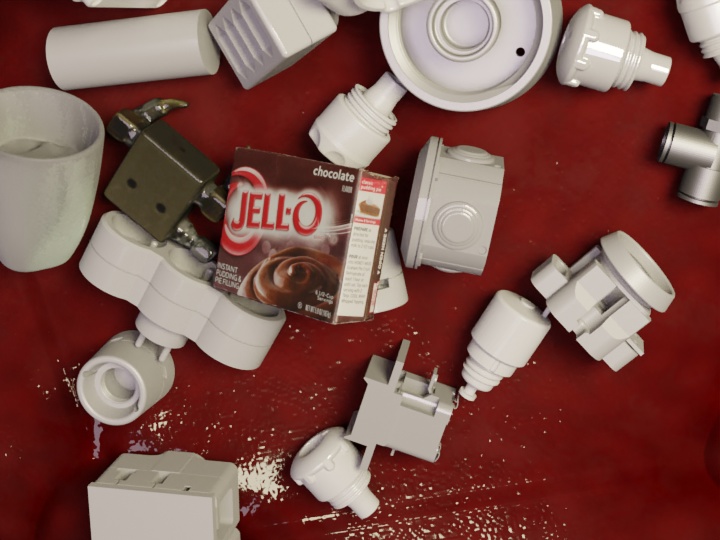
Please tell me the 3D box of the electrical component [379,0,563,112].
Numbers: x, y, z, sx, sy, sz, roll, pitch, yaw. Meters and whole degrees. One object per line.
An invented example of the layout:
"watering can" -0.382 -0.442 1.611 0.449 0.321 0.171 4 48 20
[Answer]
"electrical component" 0.063 -0.143 0.625 0.108 0.060 0.108 3 106 11

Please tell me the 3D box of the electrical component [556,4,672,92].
"electrical component" 0.148 -0.123 0.623 0.062 0.048 0.048 17 108 0

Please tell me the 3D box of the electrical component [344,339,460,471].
"electrical component" 0.029 0.093 0.706 0.064 0.042 0.081 19 109 4

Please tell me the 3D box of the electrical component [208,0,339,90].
"electrical component" -0.039 -0.153 0.641 0.076 0.083 0.047 -33 98 -21

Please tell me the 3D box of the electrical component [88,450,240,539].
"electrical component" -0.134 0.210 0.761 0.089 0.061 0.150 3 106 11

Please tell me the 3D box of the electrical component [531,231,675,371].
"electrical component" 0.152 0.014 0.652 0.057 0.058 0.078 -42 94 21

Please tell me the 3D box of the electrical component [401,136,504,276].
"electrical component" 0.055 -0.037 0.646 0.051 0.080 0.080 11 107 3

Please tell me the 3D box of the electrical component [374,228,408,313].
"electrical component" 0.000 0.000 0.681 0.055 0.055 0.047 -6 100 13

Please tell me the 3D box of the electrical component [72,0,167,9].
"electrical component" -0.121 -0.207 0.620 0.109 0.108 0.056 -41 91 18

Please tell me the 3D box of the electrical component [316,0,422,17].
"electrical component" 0.015 -0.179 0.579 0.095 0.054 0.059 -21 77 22

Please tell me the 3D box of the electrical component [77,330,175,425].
"electrical component" -0.161 0.075 0.737 0.055 0.047 0.055 3 106 11

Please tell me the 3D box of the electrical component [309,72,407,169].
"electrical component" 0.002 -0.093 0.660 0.043 0.043 0.062 43 108 -2

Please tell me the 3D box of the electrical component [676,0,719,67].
"electrical component" 0.204 -0.136 0.612 0.035 0.035 0.061 -19 102 16

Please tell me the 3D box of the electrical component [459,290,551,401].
"electrical component" 0.088 0.049 0.683 0.040 0.040 0.078 32 108 2

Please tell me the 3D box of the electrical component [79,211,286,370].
"electrical component" -0.125 0.027 0.714 0.138 0.052 0.073 31 109 2

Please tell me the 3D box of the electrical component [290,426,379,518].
"electrical component" -0.013 0.141 0.728 0.048 0.048 0.062 -37 102 18
